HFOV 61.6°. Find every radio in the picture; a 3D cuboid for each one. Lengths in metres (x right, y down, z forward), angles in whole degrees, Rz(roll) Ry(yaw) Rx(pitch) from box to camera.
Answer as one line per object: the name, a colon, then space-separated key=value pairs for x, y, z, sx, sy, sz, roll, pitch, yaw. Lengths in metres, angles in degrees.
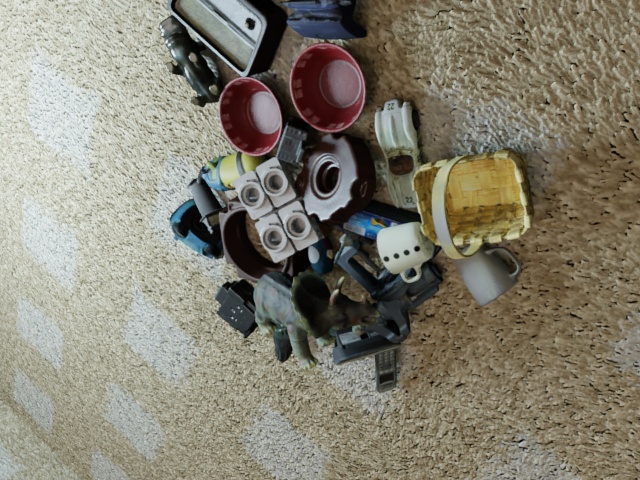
radio: x=-0.179 y=-0.437 z=1.038 sx=0.230 sy=0.073 sz=0.131 roll=42 pitch=129 yaw=7

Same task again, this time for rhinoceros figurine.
rhinoceros figurine: x=-0.263 y=-0.369 z=1.111 sx=0.073 sy=0.112 sz=0.190 roll=-24 pitch=112 yaw=22

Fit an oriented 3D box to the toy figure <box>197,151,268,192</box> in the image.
toy figure: x=-0.193 y=-0.153 z=1.188 sx=0.180 sy=0.082 sz=0.089 roll=2 pitch=110 yaw=36

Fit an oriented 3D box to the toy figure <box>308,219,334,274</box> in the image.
toy figure: x=0.000 y=-0.004 z=1.153 sx=0.064 sy=0.058 sz=0.154 roll=0 pitch=112 yaw=20

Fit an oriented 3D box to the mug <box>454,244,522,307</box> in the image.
mug: x=0.301 y=0.050 z=0.972 sx=0.107 sy=0.081 sz=0.109 roll=52 pitch=135 yaw=12

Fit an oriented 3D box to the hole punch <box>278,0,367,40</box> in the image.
hole punch: x=0.013 y=-0.381 z=0.922 sx=0.142 sy=0.116 sz=0.092 roll=14 pitch=128 yaw=27

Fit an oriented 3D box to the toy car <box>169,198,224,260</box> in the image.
toy car: x=-0.288 y=-0.016 z=1.314 sx=0.161 sy=0.109 sz=0.103 roll=39 pitch=152 yaw=-4

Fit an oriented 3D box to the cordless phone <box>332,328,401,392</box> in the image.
cordless phone: x=0.104 y=0.275 z=1.184 sx=0.089 sy=0.147 sz=0.184 roll=-119 pitch=17 yaw=-55

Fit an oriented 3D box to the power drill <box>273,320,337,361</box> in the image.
power drill: x=-0.022 y=0.214 z=1.271 sx=0.208 sy=0.086 sz=0.231 roll=16 pitch=118 yaw=35

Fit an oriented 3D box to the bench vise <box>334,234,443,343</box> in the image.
bench vise: x=0.112 y=0.087 z=1.073 sx=0.240 sy=0.129 sz=0.223 roll=43 pitch=123 yaw=-15

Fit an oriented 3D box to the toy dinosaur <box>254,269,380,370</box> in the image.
toy dinosaur: x=-0.065 y=0.126 z=1.096 sx=0.405 sy=0.131 sz=0.192 roll=17 pitch=125 yaw=49

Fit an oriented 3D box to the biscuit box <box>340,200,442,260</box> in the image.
biscuit box: x=0.141 y=-0.028 z=1.046 sx=0.203 sy=0.063 sz=0.059 roll=20 pitch=123 yaw=24

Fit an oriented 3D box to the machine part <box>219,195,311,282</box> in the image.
machine part: x=-0.126 y=-0.002 z=1.217 sx=0.202 sy=0.087 sz=0.200 roll=12 pitch=119 yaw=29

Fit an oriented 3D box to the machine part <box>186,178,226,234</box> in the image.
machine part: x=-0.262 y=-0.087 z=1.276 sx=0.139 sy=0.084 sz=0.039 roll=57 pitch=155 yaw=7

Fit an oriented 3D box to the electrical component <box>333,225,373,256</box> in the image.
electrical component: x=0.067 y=0.001 z=1.134 sx=0.094 sy=0.021 sz=0.063 roll=26 pitch=125 yaw=19

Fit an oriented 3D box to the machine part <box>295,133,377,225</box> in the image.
machine part: x=0.028 y=-0.118 z=1.031 sx=0.179 sy=0.056 sz=0.179 roll=-6 pitch=82 yaw=46

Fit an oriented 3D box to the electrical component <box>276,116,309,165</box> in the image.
electrical component: x=-0.053 y=-0.188 z=1.049 sx=0.048 sy=0.119 sz=0.074 roll=18 pitch=120 yaw=-8

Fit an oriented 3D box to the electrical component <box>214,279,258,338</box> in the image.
electrical component: x=-0.204 y=0.168 z=1.372 sx=0.134 sy=0.058 sz=0.114 roll=39 pitch=126 yaw=10

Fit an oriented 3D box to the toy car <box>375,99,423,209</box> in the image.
toy car: x=0.151 y=-0.154 z=0.979 sx=0.074 sy=0.056 sz=0.201 roll=-2 pitch=112 yaw=34
